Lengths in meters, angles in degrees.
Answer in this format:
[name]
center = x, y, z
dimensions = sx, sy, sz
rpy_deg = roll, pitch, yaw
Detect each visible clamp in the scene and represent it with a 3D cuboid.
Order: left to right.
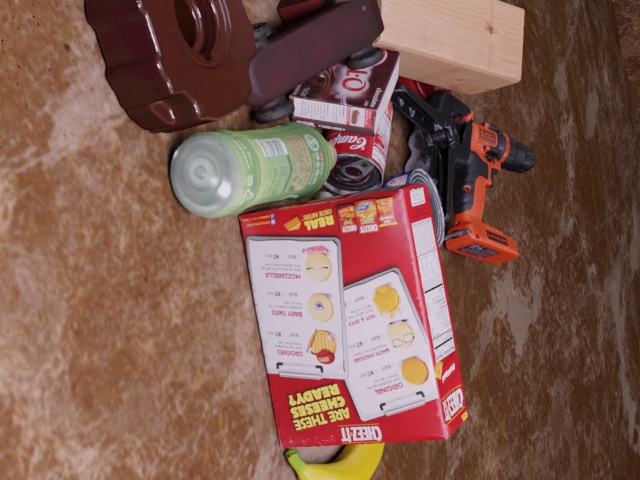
[clamp]
center = 0.136, -0.128, 1.236
dimensions = 0.164, 0.036, 0.209
rpy_deg = 67, 29, -18

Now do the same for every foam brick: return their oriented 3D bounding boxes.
[foam brick]
center = -0.002, -0.243, 1.096
dimensions = 0.051, 0.053, 0.078
rpy_deg = 61, 32, -35

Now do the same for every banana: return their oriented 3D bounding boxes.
[banana]
center = 0.028, 0.209, 1.031
dimensions = 0.197, 0.037, 0.069
rpy_deg = -16, 101, -64

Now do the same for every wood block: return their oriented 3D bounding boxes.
[wood block]
center = 0.123, -0.233, 1.197
dimensions = 0.205, 0.090, 0.091
rpy_deg = 9, 81, -34

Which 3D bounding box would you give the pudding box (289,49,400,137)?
[pudding box]
center = 0.026, -0.155, 1.079
dimensions = 0.039, 0.090, 0.113
rpy_deg = 88, 16, -44

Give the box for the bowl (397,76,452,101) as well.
[bowl]
center = 0.111, -0.237, 1.319
dimensions = 0.162, 0.055, 0.162
rpy_deg = 28, 58, -58

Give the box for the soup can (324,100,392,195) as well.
[soup can]
center = 0.038, -0.106, 1.117
dimensions = 0.068, 0.069, 0.102
rpy_deg = 52, 38, -44

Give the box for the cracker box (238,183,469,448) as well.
[cracker box]
center = 0.030, 0.067, 0.937
dimensions = 0.072, 0.164, 0.214
rpy_deg = -18, 98, -61

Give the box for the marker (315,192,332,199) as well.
[marker]
center = -0.007, 0.001, 1.048
dimensions = 0.020, 0.020, 0.121
rpy_deg = 58, 34, -39

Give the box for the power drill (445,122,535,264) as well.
[power drill]
center = 0.228, -0.066, 1.451
dimensions = 0.184, 0.057, 0.187
rpy_deg = 15, 65, -35

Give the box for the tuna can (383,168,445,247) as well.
[tuna can]
center = 0.097, -0.029, 1.104
dimensions = 0.086, 0.034, 0.086
rpy_deg = 36, 47, -52
